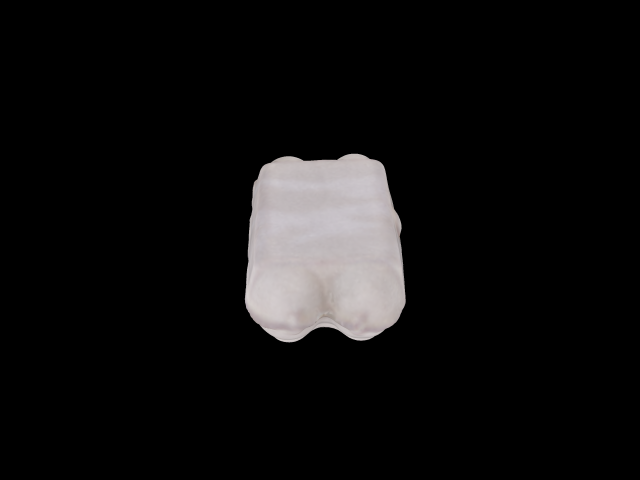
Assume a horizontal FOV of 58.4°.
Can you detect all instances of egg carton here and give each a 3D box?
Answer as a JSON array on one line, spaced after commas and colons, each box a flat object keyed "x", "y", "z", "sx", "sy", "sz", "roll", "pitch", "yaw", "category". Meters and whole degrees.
[{"x": 0.004, "y": 0.001, "z": 0.400, "sx": 0.107, "sy": 0.069, "sz": 0.150, "roll": -2, "pitch": 47, "yaw": -2, "category": "egg carton"}]
